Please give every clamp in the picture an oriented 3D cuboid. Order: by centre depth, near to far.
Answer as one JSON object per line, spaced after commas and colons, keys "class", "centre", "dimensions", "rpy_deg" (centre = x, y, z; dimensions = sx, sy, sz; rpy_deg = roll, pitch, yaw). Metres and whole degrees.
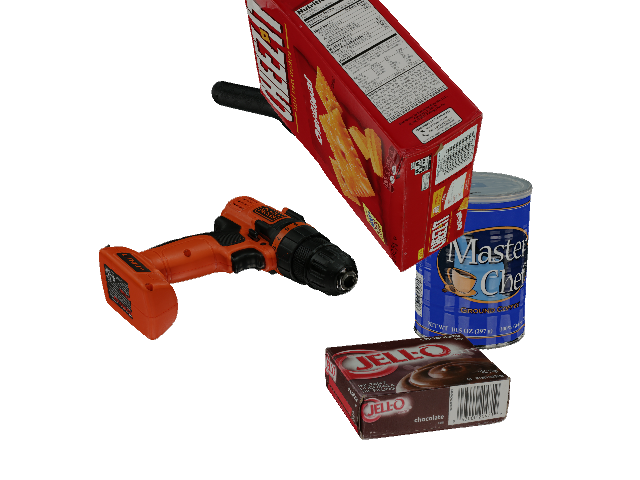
{"class": "clamp", "centre": [-0.029, -0.136, 1.096], "dimensions": [0.120, 0.039, 0.172], "rpy_deg": [-21, 38, -28]}

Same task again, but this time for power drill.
{"class": "power drill", "centre": [-0.084, 0.025, 0.935], "dimensions": [0.187, 0.057, 0.185], "rpy_deg": [-18, 28, -31]}

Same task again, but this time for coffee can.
{"class": "coffee can", "centre": [0.137, 0.016, 0.970], "dimensions": [0.103, 0.140, 0.103], "rpy_deg": [0, 15, 0]}

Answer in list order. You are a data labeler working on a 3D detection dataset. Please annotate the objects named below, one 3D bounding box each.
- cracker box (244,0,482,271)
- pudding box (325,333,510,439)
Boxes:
{"class": "cracker box", "centre": [0.026, -0.103, 0.808], "dimensions": [0.072, 0.214, 0.164], "rpy_deg": [-31, -26, -14]}
{"class": "pudding box", "centre": [0.068, 0.103, 0.775], "dimensions": [0.113, 0.039, 0.090], "rpy_deg": [-3, 18, -15]}
